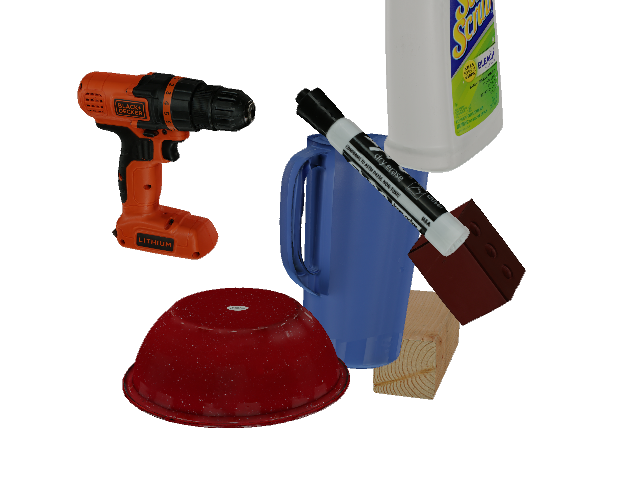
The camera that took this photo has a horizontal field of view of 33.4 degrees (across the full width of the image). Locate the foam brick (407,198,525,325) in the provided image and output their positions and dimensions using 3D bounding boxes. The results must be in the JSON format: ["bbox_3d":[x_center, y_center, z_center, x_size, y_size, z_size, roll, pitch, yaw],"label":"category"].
[{"bbox_3d":[0.119,0.018,0.862,0.051,0.078,0.052,-33,10,36],"label":"foam brick"}]

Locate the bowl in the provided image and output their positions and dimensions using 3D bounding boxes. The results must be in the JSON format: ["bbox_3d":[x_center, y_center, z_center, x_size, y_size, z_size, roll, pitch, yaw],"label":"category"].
[{"bbox_3d":[-0.059,0.073,0.750,0.162,0.055,0.162,0,16,0],"label":"bowl"}]

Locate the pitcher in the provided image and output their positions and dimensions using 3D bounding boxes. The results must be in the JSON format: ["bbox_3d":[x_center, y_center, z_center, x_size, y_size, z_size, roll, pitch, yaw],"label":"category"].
[{"bbox_3d":[0.034,0.009,1.133,0.149,0.243,0.145,6,12,4],"label":"pitcher"}]

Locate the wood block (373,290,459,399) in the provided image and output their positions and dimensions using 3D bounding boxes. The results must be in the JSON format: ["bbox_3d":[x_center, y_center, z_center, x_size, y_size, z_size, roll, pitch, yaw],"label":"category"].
[{"bbox_3d":[0.146,0.150,1.591,0.091,0.090,0.205,5,18,16],"label":"wood block"}]

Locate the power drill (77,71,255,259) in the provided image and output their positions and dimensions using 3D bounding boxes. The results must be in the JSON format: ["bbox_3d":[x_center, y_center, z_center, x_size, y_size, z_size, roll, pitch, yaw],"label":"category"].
[{"bbox_3d":[-0.147,-0.076,1.067,0.185,0.188,0.057,10,31,20],"label":"power drill"}]

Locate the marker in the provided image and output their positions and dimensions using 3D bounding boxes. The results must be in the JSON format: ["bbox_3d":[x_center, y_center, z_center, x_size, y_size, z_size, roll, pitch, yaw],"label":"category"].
[{"bbox_3d":[0.030,-0.039,0.569,0.121,0.020,0.020,45,16,17],"label":"marker"}]

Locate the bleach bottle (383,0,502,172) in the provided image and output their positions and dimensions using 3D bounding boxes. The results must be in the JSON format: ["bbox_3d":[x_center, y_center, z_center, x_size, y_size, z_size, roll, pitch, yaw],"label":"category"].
[{"bbox_3d":[0.082,-0.182,0.763,0.068,0.251,0.102,16,37,36],"label":"bleach bottle"}]
